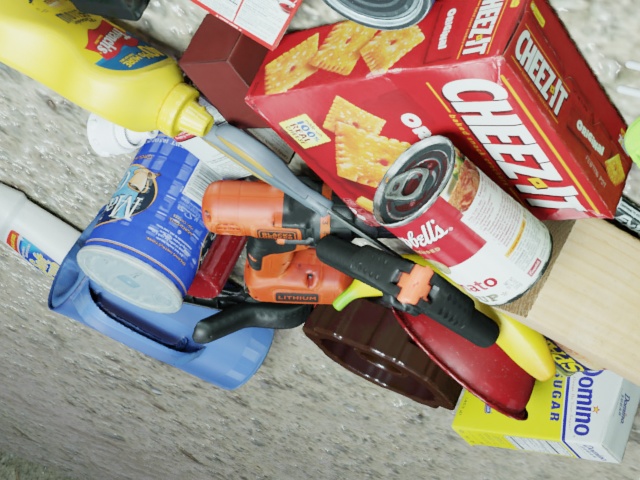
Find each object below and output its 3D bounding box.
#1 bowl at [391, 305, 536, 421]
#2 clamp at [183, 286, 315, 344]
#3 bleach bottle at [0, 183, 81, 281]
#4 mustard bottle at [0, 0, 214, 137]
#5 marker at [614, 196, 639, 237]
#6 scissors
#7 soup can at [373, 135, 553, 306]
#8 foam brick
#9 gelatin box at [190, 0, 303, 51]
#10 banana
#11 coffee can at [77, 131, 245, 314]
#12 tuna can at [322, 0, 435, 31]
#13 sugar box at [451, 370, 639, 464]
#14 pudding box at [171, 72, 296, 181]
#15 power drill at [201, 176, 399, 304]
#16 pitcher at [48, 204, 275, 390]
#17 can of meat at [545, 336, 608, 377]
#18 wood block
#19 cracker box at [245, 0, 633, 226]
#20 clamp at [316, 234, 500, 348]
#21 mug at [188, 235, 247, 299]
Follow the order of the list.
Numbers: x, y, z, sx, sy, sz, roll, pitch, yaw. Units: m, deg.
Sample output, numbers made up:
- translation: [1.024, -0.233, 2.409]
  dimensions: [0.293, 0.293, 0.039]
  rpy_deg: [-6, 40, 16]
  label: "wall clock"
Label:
- translation: [0.143, 0.090, 0.973]
  dimensions: [0.162, 0.055, 0.162]
  rpy_deg: [38, -169, -9]
  label: "bowl"
- translation: [-0.083, 0.067, 1.128]
  dimensions: [0.171, 0.039, 0.120]
  rpy_deg: [-3, -150, -36]
  label: "clamp"
- translation: [-0.330, 0.006, 1.297]
  dimensions: [0.250, 0.068, 0.103]
  rpy_deg: [38, 153, -21]
  label: "bleach bottle"
- translation: [-0.164, -0.131, 0.802]
  dimensions: [0.192, 0.096, 0.058]
  rpy_deg: [31, 116, 8]
  label: "mustard bottle"
- translation: [0.228, -0.016, 0.778]
  dimensions: [0.121, 0.020, 0.020]
  rpy_deg: [31, 155, -15]
  label: "marker"
- translation: [-0.007, -0.035, 0.819]
  dimensions: [0.202, 0.016, 0.096]
  rpy_deg: [32, 174, 7]
  label: "scissors"
- translation: [0.093, -0.011, 0.686]
  dimensions: [0.102, 0.068, 0.069]
  rpy_deg: [37, 153, -27]
  label: "soup can"
- translation: [-0.056, -0.125, 0.786]
  dimensions: [0.051, 0.053, 0.078]
  rpy_deg: [4, 148, 38]
  label: "foam brick"
- translation: [-0.045, -0.174, 0.707]
  dimensions: [0.073, 0.030, 0.089]
  rpy_deg: [30, 155, -7]
  label: "gelatin box"
- translation: [0.112, 0.056, 0.904]
  dimensions: [0.198, 0.070, 0.037]
  rpy_deg: [18, -169, 17]
  label: "banana"
- translation: [-0.143, -0.019, 0.974]
  dimensions: [0.103, 0.140, 0.103]
  rpy_deg: [21, 155, 10]
  label: "coffee can"
- translation: [0.033, -0.166, 0.642]
  dimensions: [0.086, 0.033, 0.086]
  rpy_deg: [21, 155, 10]
  label: "tuna can"
- translation: [0.222, 0.161, 1.050]
  dimensions: [0.177, 0.093, 0.048]
  rpy_deg: [-6, 141, 47]
  label: "sugar box"
- translation: [-0.083, -0.098, 0.883]
  dimensions: [0.113, 0.039, 0.090]
  rpy_deg: [37, 152, -29]
  label: "pudding box"
- translation: [-0.006, 0.001, 0.964]
  dimensions: [0.184, 0.057, 0.188]
  rpy_deg: [5, 156, 4]
  label: "power drill"
- translation: [-0.173, 0.079, 1.203]
  dimensions: [0.242, 0.149, 0.145]
  rpy_deg: [32, 154, -23]
  label: "pitcher"
- translation: [0.224, 0.072, 0.915]
  dimensions: [0.102, 0.057, 0.084]
  rpy_deg: [37, 151, -25]
  label: "can of meat"
- translation: [0.248, 0.062, 0.803]
  dimensions: [0.206, 0.090, 0.091]
  rpy_deg: [28, 177, -7]
  label: "wood block"
- translation: [0.080, -0.079, 0.727]
  dimensions: [0.214, 0.072, 0.164]
  rpy_deg: [-1, 146, 43]
  label: "cracker box"
- translation: [0.075, 0.040, 0.786]
  dimensions: [0.164, 0.036, 0.210]
  rpy_deg: [27, 178, -2]
  label: "clamp"
- translation: [-0.131, 0.004, 1.079]
  dimensions: [0.117, 0.081, 0.093]
  rpy_deg: [7, 150, 35]
  label: "mug"
